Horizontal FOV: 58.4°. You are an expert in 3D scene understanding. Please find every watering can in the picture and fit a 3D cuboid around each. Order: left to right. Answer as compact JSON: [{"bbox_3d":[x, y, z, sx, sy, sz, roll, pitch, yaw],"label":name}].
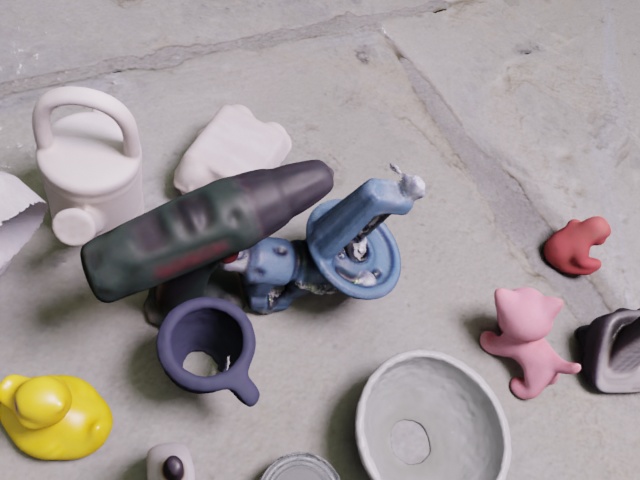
[{"bbox_3d":[-0.230,-0.074,0.580,0.101,0.194,0.172,-15,67,-23],"label":"watering can"}]

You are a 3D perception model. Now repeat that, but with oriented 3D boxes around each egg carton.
[{"bbox_3d":[-0.105,-0.098,0.704,0.107,0.069,0.150,27,58,-1],"label":"egg carton"}]

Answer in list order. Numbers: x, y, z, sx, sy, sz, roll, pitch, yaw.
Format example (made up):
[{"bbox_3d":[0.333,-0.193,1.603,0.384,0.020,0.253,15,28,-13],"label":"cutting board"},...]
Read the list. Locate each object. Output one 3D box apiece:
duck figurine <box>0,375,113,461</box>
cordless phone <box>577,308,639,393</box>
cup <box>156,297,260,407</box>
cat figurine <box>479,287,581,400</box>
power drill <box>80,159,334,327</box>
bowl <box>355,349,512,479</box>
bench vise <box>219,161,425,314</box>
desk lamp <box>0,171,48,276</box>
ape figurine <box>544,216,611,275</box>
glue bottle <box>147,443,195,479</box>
[{"bbox_3d":[-0.240,0.152,0.514,0.104,0.086,0.077,24,58,-2],"label":"duck figurine"},{"bbox_3d":[0.410,0.112,0.672,0.148,0.185,0.094,-2,62,-17],"label":"cordless phone"},{"bbox_3d":[-0.105,0.124,0.565,0.092,0.095,0.117,-38,77,-30],"label":"cup"},{"bbox_3d":[0.246,0.109,0.664,0.067,0.117,0.127,-28,72,-28],"label":"cat figurine"},{"bbox_3d":[-0.107,0.013,0.559,0.230,0.208,0.075,-21,69,-26],"label":"power drill"},{"bbox_3d":[0.107,0.205,0.595,0.168,0.074,0.167,7,60,-13],"label":"bowl"},{"bbox_3d":[0.011,0.012,0.588,0.208,0.219,0.121,-21,69,-25],"label":"bench vise"},{"bbox_3d":[-0.344,-0.018,0.503,0.203,0.213,0.118,34,58,4],"label":"desk lamp"},{"bbox_3d":[0.354,0.001,0.772,0.076,0.092,0.078,12,59,-10],"label":"ape figurine"},{"bbox_3d":[-0.122,0.199,0.471,0.037,0.173,0.078,-6,63,-19],"label":"glue bottle"}]
